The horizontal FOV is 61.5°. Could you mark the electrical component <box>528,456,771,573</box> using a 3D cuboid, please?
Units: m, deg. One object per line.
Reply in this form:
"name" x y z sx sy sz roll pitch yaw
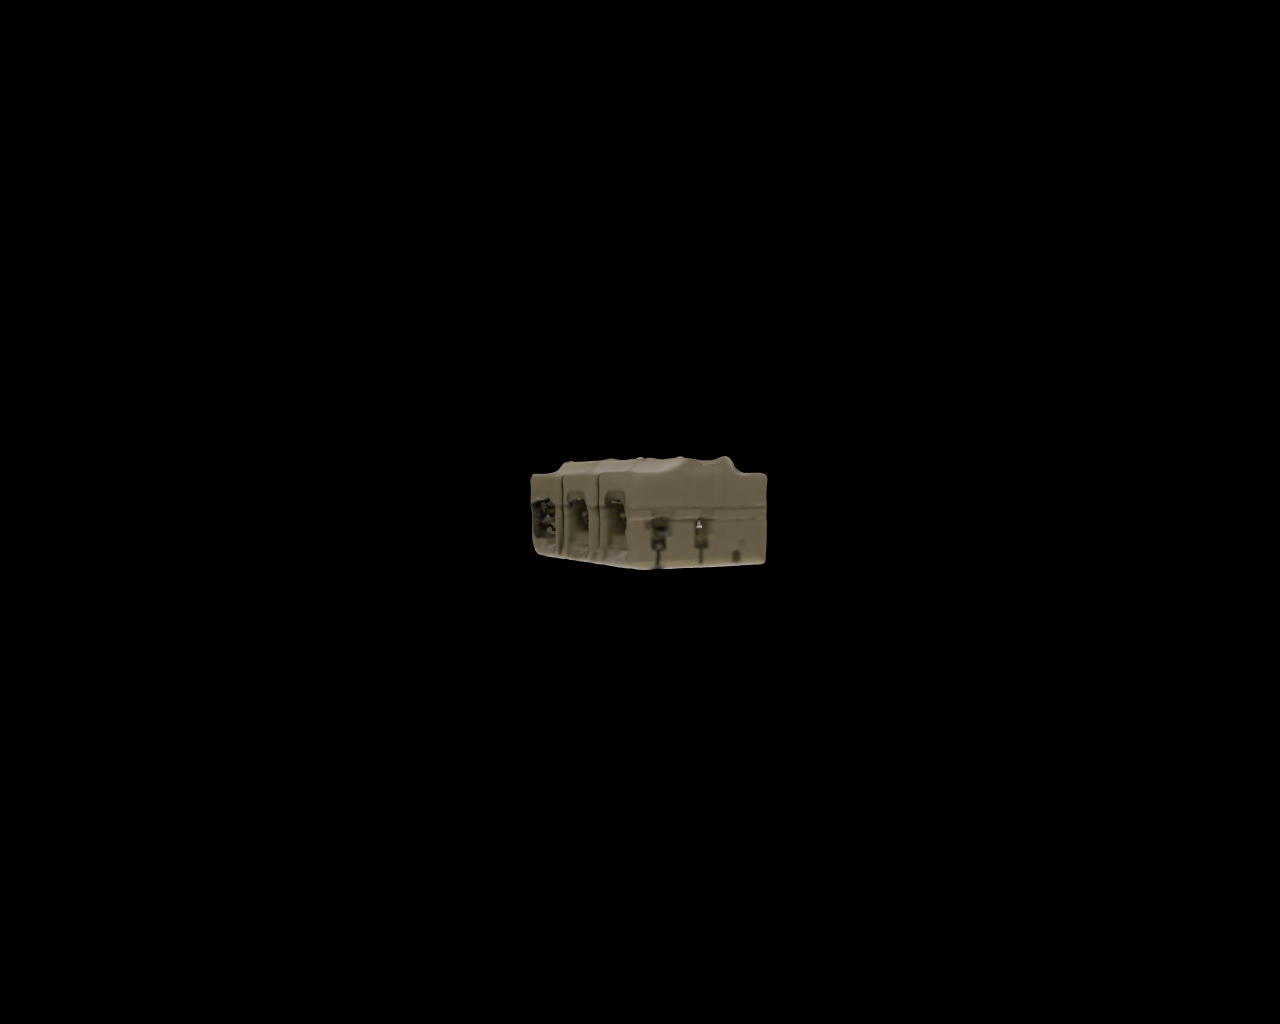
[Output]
"electrical component" 0.001 -0.003 0.650 0.089 0.061 0.150 -1 3 -28
